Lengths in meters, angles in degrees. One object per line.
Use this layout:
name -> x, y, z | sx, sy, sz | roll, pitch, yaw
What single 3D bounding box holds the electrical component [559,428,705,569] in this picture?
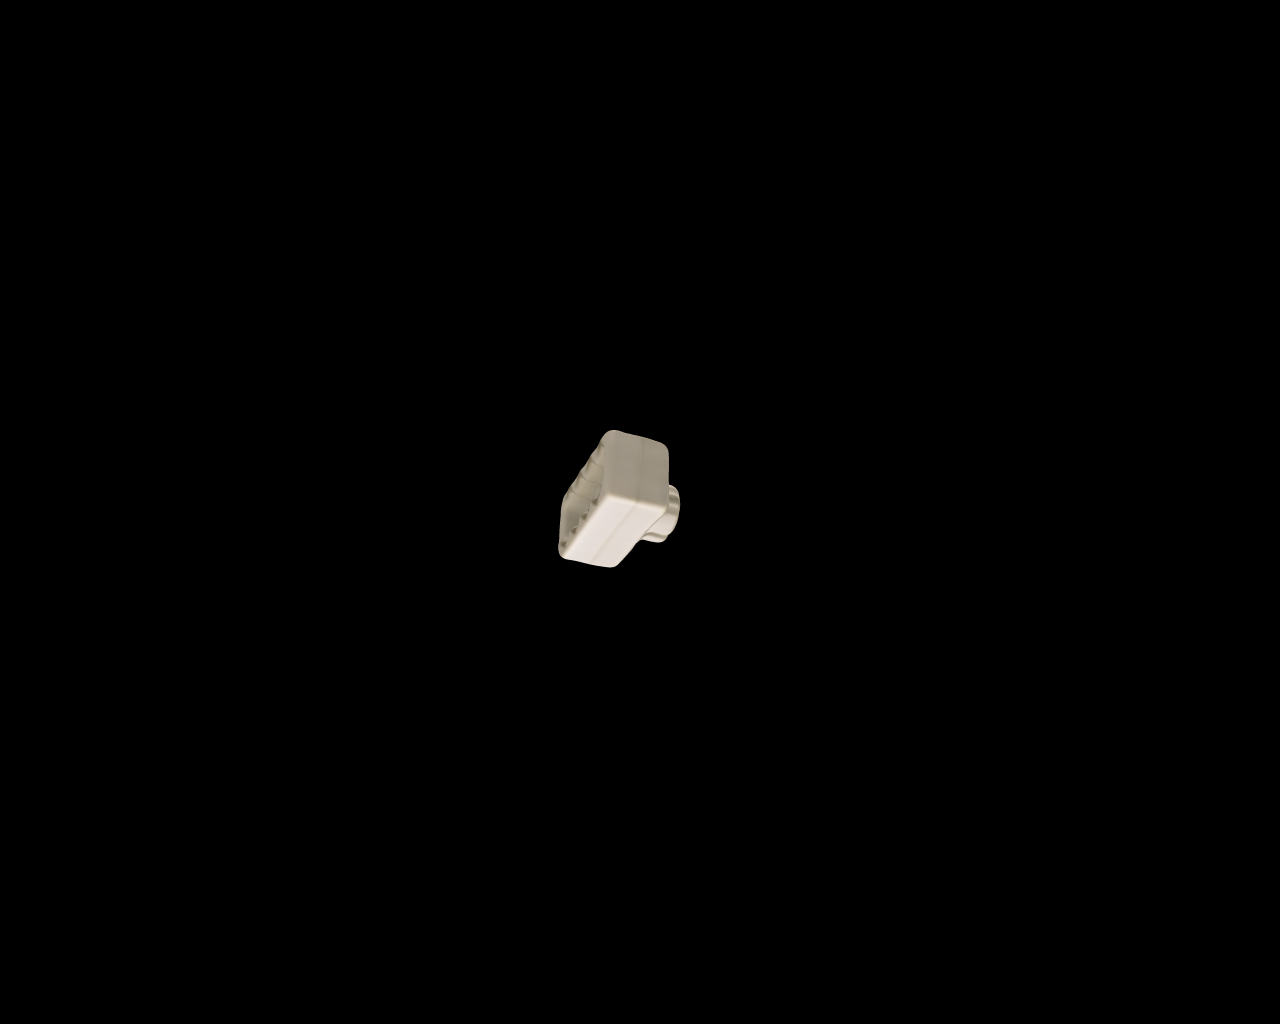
electrical component -> 0.001, -0.003, 0.650 | 0.076, 0.047, 0.083 | 12, -33, -19
